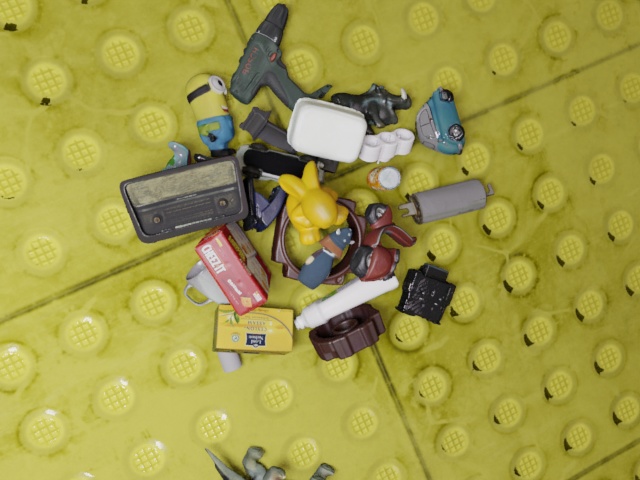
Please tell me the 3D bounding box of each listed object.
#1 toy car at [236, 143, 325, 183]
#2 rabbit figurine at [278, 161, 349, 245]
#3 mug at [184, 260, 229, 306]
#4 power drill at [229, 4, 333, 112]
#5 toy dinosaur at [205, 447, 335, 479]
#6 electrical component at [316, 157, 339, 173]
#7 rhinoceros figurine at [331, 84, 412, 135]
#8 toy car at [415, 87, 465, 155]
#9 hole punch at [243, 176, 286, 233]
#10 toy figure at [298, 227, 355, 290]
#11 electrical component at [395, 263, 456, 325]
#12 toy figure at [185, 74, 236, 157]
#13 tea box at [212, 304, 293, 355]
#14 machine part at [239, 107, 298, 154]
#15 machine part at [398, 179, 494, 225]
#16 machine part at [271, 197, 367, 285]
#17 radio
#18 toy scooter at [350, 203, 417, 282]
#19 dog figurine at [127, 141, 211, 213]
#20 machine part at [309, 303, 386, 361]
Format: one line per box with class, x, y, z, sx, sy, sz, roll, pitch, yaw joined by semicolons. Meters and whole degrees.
toy car;-0.089;-0.161;1.193;0.202;0.056;0.073;13;77;-3
rabbit figurine;-0.007;-0.075;1.084;0.122;0.173;0.162;-25;102;-5
mug;-0.237;0.102;1.183;0.109;0.081;0.107;-47;111;-10
power drill;-0.074;-0.372;1.184;0.207;0.086;0.232;36;88;-15
toy dinosaur;-0.093;0.601;1.233;0.405;0.131;0.192;19;90;-6
electrical component;0.018;-0.196;1.231;0.102;0.045;0.078;20;88;-12
rhinoceros figurine;0.116;-0.302;1.236;0.190;0.073;0.112;-4;84;-9
toy car;0.274;-0.267;1.253;0.103;0.109;0.161;-17;89;8
hole punch;-0.123;-0.074;1.171;0.092;0.142;0.115;0;87;-21
toy figure;0.012;0.033;1.153;0.058;0.064;0.154;32;80;26
electrical component;0.257;0.126;1.297;0.115;0.058;0.134;19;90;-14
toy figure;-0.234;-0.267;1.158;0.089;0.082;0.180;-11;98;-12
tea box;-0.148;0.200;1.191;0.170;0.068;0.098;5;69;-19
machine part;-0.104;-0.238;1.195;0.139;0.084;0.039;29;44;-21
machine part;0.304;-0.091;1.281;0.243;0.079;0.079;-13;96;-11
machine part;-0.003;-0.004;1.220;0.201;0.087;0.200;9;92;-11
radio;-0.262;-0.081;1.063;0.230;0.073;0.131;-15;103;-7
toy scooter;0.147;0.017;1.185;0.135;0.075;0.184;23;74;-21
dog figurine;-0.301;-0.088;1.146;0.191;0.108;0.219;22;94;-15
machine part;0.061;0.207;1.207;0.179;0.179;0.056;-25;100;-9
